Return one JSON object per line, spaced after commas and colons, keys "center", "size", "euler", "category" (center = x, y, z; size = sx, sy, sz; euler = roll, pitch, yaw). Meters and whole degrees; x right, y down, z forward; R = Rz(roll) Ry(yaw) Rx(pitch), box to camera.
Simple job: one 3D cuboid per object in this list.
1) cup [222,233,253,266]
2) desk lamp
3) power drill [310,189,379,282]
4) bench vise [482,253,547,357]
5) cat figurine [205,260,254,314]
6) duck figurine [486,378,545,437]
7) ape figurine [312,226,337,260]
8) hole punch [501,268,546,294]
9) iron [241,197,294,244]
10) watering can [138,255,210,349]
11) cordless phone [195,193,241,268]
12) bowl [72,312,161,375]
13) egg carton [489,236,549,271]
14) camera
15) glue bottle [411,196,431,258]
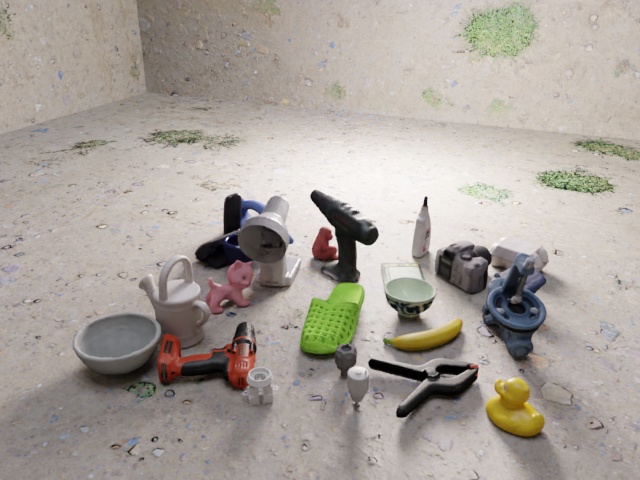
{"center": [-0.199, 0.036, 1.508], "size": [0.091, 0.095, 0.118], "euler": [20, 31, 35], "category": "cup"}
{"center": [-0.120, 0.009, 1.430], "size": [0.117, 0.214, 0.203], "euler": [6, 26, 10], "category": "desk lamp"}
{"center": [0.053, -0.007, 1.477], "size": [0.076, 0.208, 0.228], "euler": [-21, 33, -38], "category": "power drill"}
{"center": [0.401, 0.111, 1.228], "size": [0.122, 0.220, 0.206], "euler": [-8, 27, -19], "category": "bench vise"}
{"center": [-0.207, 0.099, 1.348], "size": [0.128, 0.118, 0.067], "euler": [-14, 29, -28], "category": "cat figurine"}
{"center": [0.347, 0.287, 1.009], "size": [0.078, 0.086, 0.104], "euler": [-20, 33, -38], "category": "duck figurine"}
{"center": [0.015, 0.006, 1.586], "size": [0.076, 0.092, 0.077], "euler": [-2, 25, -6], "category": "ape figurine"}
{"center": [0.475, 0.113, 1.379], "size": [0.101, 0.091, 0.108], "euler": [-7, 26, -16], "category": "hole punch"}
{"center": [-0.192, -0.056, 1.651], "size": [0.119, 0.141, 0.257], "euler": [-21, 33, -39], "category": "iron"}
{"center": [-0.307, 0.122, 1.204], "size": [0.172, 0.194, 0.101], "euler": [4, 25, 6], "category": "watering can"}
{"center": [-0.265, -0.032, 1.544], "size": [0.093, 0.185, 0.148], "euler": [21, 32, 36], "category": "cordless phone"}
{"center": [-0.397, 0.217, 1.138], "size": [0.167, 0.075, 0.167], "euler": [1, 25, 0], "category": "bowl"}
{"center": [0.537, 0.044, 1.554], "size": [0.149, 0.069, 0.107], "euler": [20, 31, 35], "category": "egg carton"}
{"center": [0.391, 0.055, 1.488], "size": [0.137, 0.101, 0.142], "euler": [-14, 29, -29], "category": "camera"}
{"center": [0.288, -0.041, 1.603], "size": [0.037, 0.173, 0.078], "euler": [13, 28, 24], "category": "glue bottle"}
